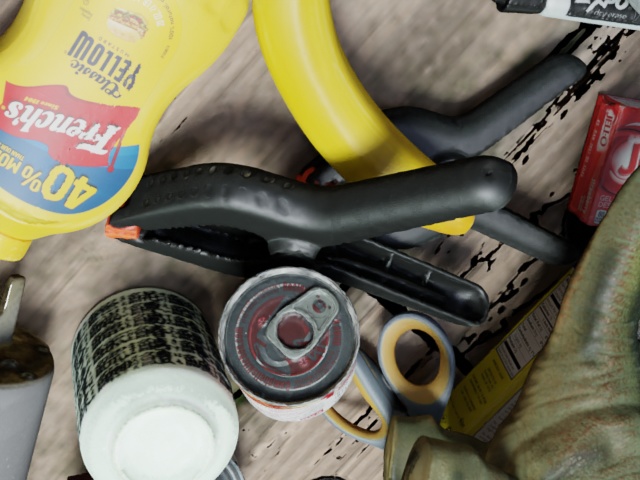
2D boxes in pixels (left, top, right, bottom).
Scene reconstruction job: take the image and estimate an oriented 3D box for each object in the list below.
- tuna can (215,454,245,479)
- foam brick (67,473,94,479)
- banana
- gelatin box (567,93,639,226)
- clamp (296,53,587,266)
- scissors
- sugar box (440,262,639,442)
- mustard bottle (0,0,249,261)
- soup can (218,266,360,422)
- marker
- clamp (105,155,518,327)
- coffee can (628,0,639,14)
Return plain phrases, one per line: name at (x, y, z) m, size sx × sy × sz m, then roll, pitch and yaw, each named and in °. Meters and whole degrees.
tuna can at (-0.087, 0.145, 0.620) m, size 0.086 × 0.034 × 0.086 m, roll -6°, pitch 113°, yaw -14°
foam brick at (-0.095, 0.156, 0.572) m, size 0.078 × 0.051 × 0.053 m, roll -5°, pitch 112°, yaw -14°
banana at (0.014, -0.075, 0.519) m, size 0.070 × 0.037 × 0.197 m, roll -8°, pitch 125°, yaw 27°
gelatin box at (0.197, -0.043, 0.629) m, size 0.089 × 0.030 × 0.073 m, roll 6°, pitch 110°, yaw -19°
clamp at (0.073, -0.046, 0.587) m, size 0.171 × 0.039 × 0.120 m, roll 1°, pitch 99°, yaw -15°
scissors at (0.075, 0.123, 0.626) m, size 0.096 × 0.016 × 0.201 m, roll -43°, pitch 95°, yaw 14°
sugar box at (0.158, 0.077, 0.644) m, size 0.093 × 0.048 × 0.176 m, roll 32°, pitch 108°, yaw -26°
mustard bottle at (-0.123, -0.062, 0.510) m, size 0.096 × 0.058 × 0.192 m, roll 30°, pitch 101°, yaw -26°
soup can at (-0.015, 0.058, 0.557) m, size 0.068 × 0.102 × 0.068 m, roll 0°, pitch 76°, yaw 0°
marker at (0.150, -0.128, 0.586) m, size 0.121 × 0.020 × 0.020 m, roll 3°, pitch 110°, yaw -18°
clamp at (-0.004, 0.001, 0.549) m, size 0.210 × 0.036 × 0.164 m, roll 4°, pitch 154°, yaw 13°
coffee can at (0.231, -0.176, 0.544) m, size 0.140 × 0.103 × 0.103 m, roll -18°, pitch 116°, yaw -9°
